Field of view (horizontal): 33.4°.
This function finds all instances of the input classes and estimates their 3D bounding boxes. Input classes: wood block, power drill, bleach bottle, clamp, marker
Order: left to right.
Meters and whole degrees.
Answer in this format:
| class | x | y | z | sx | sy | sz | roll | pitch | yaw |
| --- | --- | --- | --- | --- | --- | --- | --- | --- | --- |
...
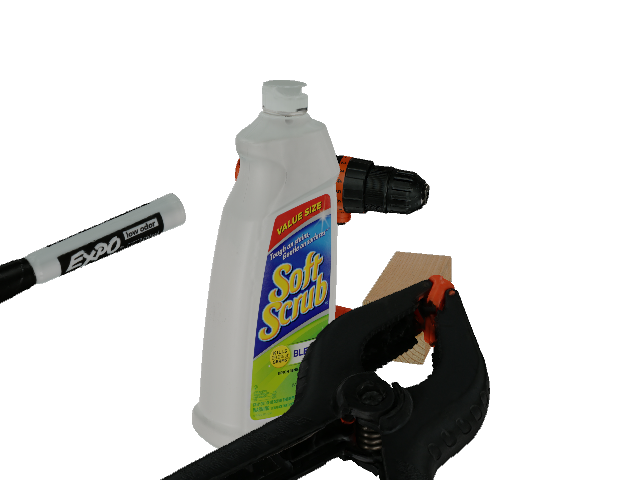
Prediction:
| class | x | y | z | sx | sy | sz | roll | pitch | yaw |
| --- | --- | --- | --- | --- | --- | --- | --- | --- | --- |
| marker | -0.127 | 0.004 | 0.572 | 0.120 | 0.020 | 0.020 | -26 | 14 | -32 |
| bleach bottle | -0.036 | 0.016 | 0.743 | 0.102 | 0.251 | 0.068 | -10 | 21 | -36 |
| power drill | 0.007 | 0.008 | 1.019 | 0.184 | 0.188 | 0.057 | 9 | 20 | 16 |
| clamp | 0.026 | 0.080 | 0.418 | 0.120 | 0.039 | 0.171 | 29 | 50 | 21 |
| wood block | 0.129 | 0.094 | 1.557 | 0.091 | 0.090 | 0.205 | 6 | 20 | 15 |
